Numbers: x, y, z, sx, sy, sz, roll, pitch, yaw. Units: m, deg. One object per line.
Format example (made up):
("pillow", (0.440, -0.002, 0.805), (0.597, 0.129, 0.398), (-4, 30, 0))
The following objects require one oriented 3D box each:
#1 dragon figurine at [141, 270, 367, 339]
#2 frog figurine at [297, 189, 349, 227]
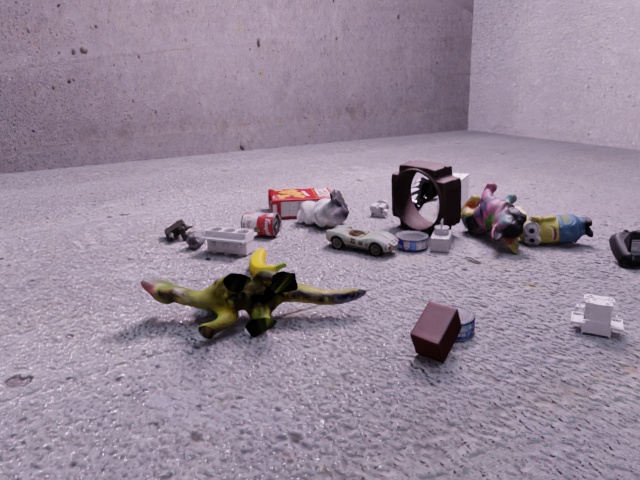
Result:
("dragon figurine", (-0.138, 0.099, 1.022), (0.410, 0.121, 0.244), (1, 7, -22))
("frog figurine", (0.005, -0.080, 1.582), (0.158, 0.121, 0.140), (-35, 18, 18))
